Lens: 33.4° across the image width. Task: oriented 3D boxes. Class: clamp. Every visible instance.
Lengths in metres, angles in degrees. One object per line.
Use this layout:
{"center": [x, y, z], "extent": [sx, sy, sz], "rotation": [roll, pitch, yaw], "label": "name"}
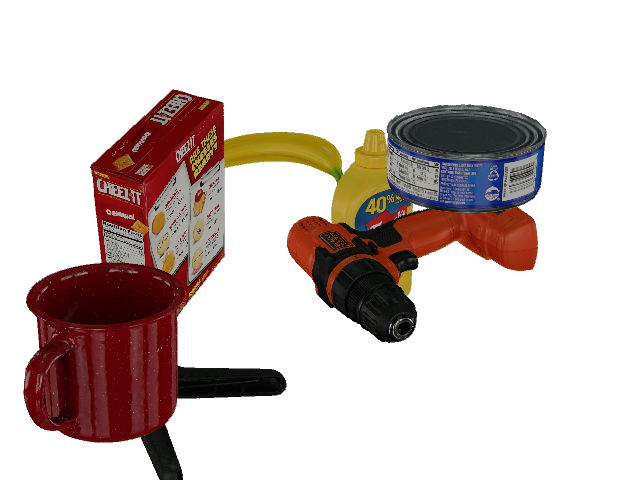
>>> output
{"center": [-0.147, 0.132, 0.975], "extent": [0.210, 0.036, 0.164], "rotation": [25, 37, 31], "label": "clamp"}

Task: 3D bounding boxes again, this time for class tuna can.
{"center": [0.079, -0.046, 0.583], "extent": [0.086, 0.034, 0.086], "rotation": [0, 24, 0], "label": "tuna can"}

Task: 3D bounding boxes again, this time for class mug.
{"center": [-0.133, 0.072, 0.637], "extent": [0.093, 0.081, 0.117], "rotation": [11, 24, 22], "label": "mug"}

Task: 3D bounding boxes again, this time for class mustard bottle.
{"center": [0.055, -0.022, 1.115], "extent": [0.096, 0.192, 0.058], "rotation": [-16, 28, -34], "label": "mustard bottle"}

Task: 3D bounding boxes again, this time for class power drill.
{"center": [0.085, 0.013, 0.896], "extent": [0.187, 0.057, 0.185], "rotation": [-14, 30, -21], "label": "power drill"}

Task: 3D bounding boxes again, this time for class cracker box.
{"center": [-0.167, -0.027, 1.131], "extent": [0.072, 0.214, 0.164], "rotation": [17, 41, 17], "label": "cracker box"}

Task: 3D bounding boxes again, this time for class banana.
{"center": [-0.056, -0.107, 1.319], "extent": [0.198, 0.037, 0.069], "rotation": [7, 38, 17], "label": "banana"}
